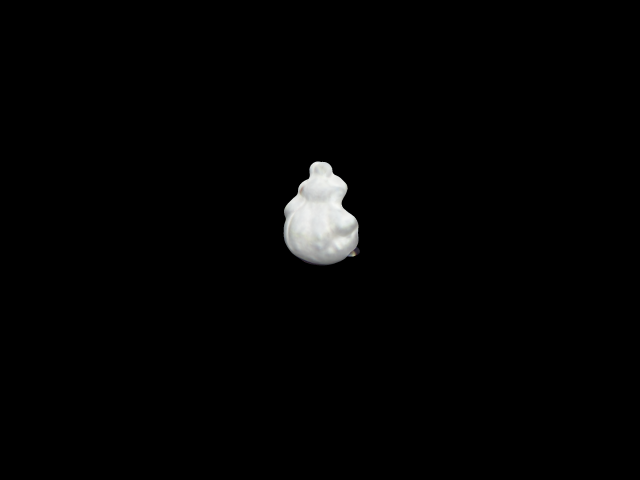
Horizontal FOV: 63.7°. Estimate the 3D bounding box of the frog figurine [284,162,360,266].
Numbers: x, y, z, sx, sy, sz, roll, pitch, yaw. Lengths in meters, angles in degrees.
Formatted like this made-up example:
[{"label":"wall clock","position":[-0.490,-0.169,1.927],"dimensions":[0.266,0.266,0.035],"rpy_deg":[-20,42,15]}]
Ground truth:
[{"label":"frog figurine","position":[0.003,-0.043,0.850],"dimensions":[0.124,0.156,0.139],"rpy_deg":[-28,43,-35]}]
